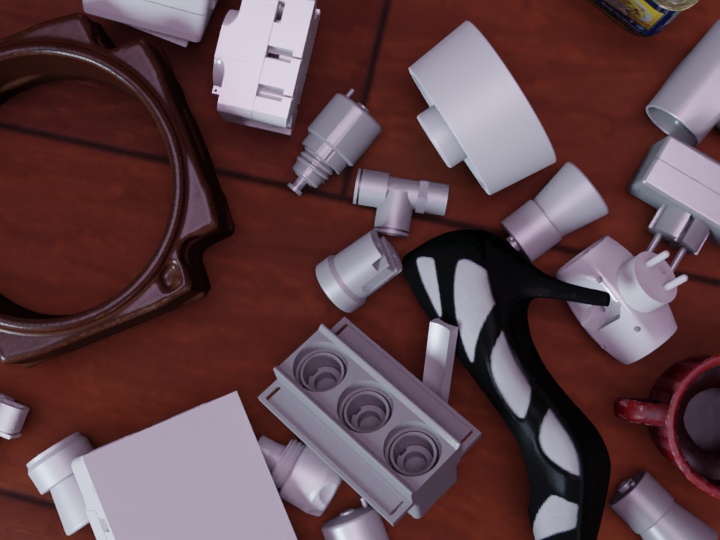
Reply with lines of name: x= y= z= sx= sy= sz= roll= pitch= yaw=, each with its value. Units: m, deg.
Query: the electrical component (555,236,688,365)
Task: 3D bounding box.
electrical component: x=0.181 y=0.013 z=0.707 sx=0.043 sy=0.079 sz=0.077 roll=-35 pitch=87 yaw=-40

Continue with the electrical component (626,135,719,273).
electrical component: x=0.218 y=-0.035 z=0.720 sx=0.083 sy=0.047 sz=0.075 roll=31 pitch=88 yaw=2

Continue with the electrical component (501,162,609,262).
electrical component: x=0.129 y=-0.036 z=0.726 sx=0.065 sy=0.044 sz=0.044 roll=-38 pitch=88 yaw=4

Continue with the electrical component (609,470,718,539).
electrical component: x=0.199 y=0.166 z=0.717 sx=0.044 sy=0.044 sz=0.065 roll=-44 pitch=83 yaw=-1

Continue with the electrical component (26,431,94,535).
electrical component: x=-0.192 y=0.143 z=0.722 sx=0.045 sy=0.045 sz=0.055 roll=-34 pitch=87 yaw=0

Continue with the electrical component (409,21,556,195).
electrical component: x=0.073 y=-0.099 z=0.698 sx=0.060 sy=0.108 sz=0.108 roll=-33 pitch=88 yaw=6

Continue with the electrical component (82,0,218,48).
electrical component: x=-0.130 y=-0.192 z=0.717 sx=0.096 sy=0.061 sz=0.061 roll=14 pitch=129 yaw=-5

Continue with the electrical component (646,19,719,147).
electrical component: x=0.248 y=-0.115 z=0.725 sx=0.079 sy=0.043 sz=0.077 roll=39 pitch=89 yaw=2

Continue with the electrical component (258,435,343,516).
electrical component: x=-0.043 y=0.133 z=0.721 sx=0.062 sy=0.043 sz=0.043 roll=29 pitch=89 yaw=3

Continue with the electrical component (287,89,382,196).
electrical component: x=-0.020 y=-0.084 z=0.730 sx=0.040 sy=0.040 sz=0.078 roll=40 pitch=89 yaw=2

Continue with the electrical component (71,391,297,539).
electrical component: x=-0.100 y=0.187 z=0.690 sx=0.105 sy=0.060 sz=0.186 roll=-21 pitch=87 yaw=-27

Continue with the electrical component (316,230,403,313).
electrical component: x=0.000 y=0.000 z=0.721 sx=0.046 sy=0.040 sz=0.040 roll=-36 pitch=87 yaw=18

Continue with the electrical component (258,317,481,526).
electrical component: x=0.006 y=0.099 z=0.690 sx=0.079 sy=0.063 sz=0.121 roll=-42 pitch=63 yaw=-17

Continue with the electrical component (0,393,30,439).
electrical component: x=-0.270 y=0.106 z=0.720 sx=0.078 sy=0.058 sz=0.057 roll=21 pitch=86 yaw=2

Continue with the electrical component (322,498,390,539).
electrical component: x=0.004 y=0.194 z=0.719 sx=0.040 sy=0.040 sz=0.078 roll=-21 pitch=88 yaw=0

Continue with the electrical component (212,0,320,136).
electrical component: x=-0.065 y=-0.143 z=0.728 sx=0.056 sy=0.050 sz=0.089 roll=13 pitch=88 yaw=2
